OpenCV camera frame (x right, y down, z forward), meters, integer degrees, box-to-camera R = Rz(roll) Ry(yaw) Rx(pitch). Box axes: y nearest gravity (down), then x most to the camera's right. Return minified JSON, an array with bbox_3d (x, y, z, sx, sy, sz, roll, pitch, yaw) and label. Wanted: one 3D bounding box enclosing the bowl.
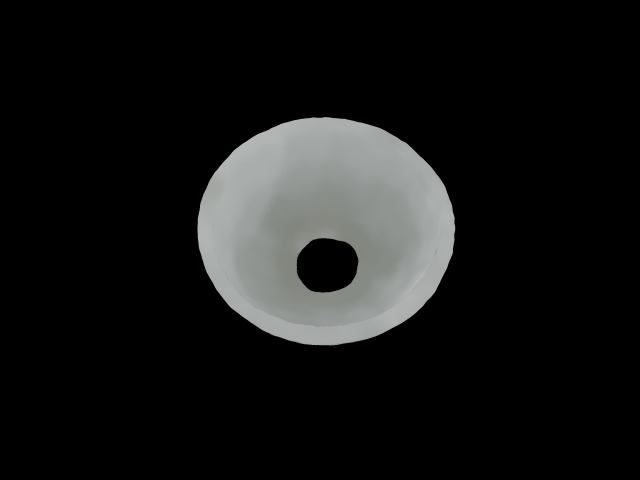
[{"bbox_3d":[0.004,0.001,0.400,0.167,0.075,0.167,0,63,0],"label":"bowl"}]
